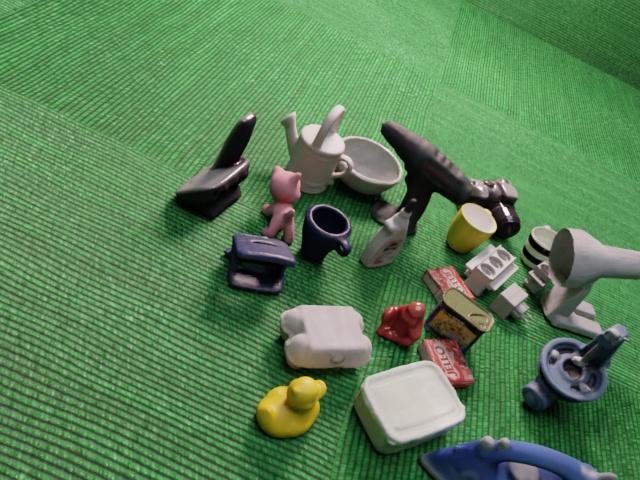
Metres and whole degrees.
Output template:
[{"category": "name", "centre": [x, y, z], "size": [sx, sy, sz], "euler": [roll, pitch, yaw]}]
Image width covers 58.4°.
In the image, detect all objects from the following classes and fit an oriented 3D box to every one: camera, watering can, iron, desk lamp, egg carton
[{"category": "camera", "centre": [0.424, -0.079, 1.382], "size": [0.143, 0.100, 0.136], "euler": [9, 44, -20]}, {"category": "watering can", "centre": [-0.006, -0.202, 1.201], "size": [0.173, 0.194, 0.101], "euler": [19, 41, -10]}, {"category": "iron", "centre": [0.292, 0.340, 0.843], "size": [0.258, 0.141, 0.118], "euler": [22, 41, -7]}, {"category": "desk lamp", "centre": [0.552, 0.085, 1.195], "size": [0.203, 0.213, 0.118], "euler": [18, 41, -11]}, {"category": "egg carton", "centre": [0.009, 0.161, 0.929], "size": [0.151, 0.069, 0.107], "euler": [4, 46, -25]}]

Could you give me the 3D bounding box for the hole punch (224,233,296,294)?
[{"category": "hole punch", "centre": [-0.104, 0.026, 0.990], "size": [0.109, 0.091, 0.101], "euler": [10, 43, -19]}]

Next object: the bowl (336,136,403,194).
[{"category": "bowl", "centre": [0.099, -0.158, 1.306], "size": [0.168, 0.074, 0.167], "euler": [15, 42, -14]}]

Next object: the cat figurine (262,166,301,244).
[{"category": "cat figurine", "centre": [-0.067, -0.077, 1.098], "size": [0.067, 0.117, 0.127], "euler": [9, 44, -20]}]

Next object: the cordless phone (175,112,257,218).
[{"category": "cordless phone", "centre": [-0.183, -0.146, 1.054], "size": [0.094, 0.185, 0.148], "euler": [30, 40, 4]}]

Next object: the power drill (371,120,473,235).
[{"category": "power drill", "centre": [0.193, -0.118, 1.213], "size": [0.229, 0.208, 0.076], "euler": [29, 40, 2]}]

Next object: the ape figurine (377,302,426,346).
[{"category": "ape figurine", "centre": [0.154, 0.141, 1.011], "size": [0.076, 0.092, 0.077], "euler": [-10, 53, -35]}]

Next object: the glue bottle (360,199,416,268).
[{"category": "glue bottle", "centre": [0.142, -0.015, 1.105], "size": [0.078, 0.173, 0.037], "euler": [-13, 54, -37]}]

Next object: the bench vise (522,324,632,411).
[{"category": "bench vise", "centre": [0.475, 0.202, 1.026], "size": [0.121, 0.219, 0.208], "euler": [41, 42, 16]}]

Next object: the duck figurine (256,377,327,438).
[{"category": "duck figurine", "centre": [-0.036, 0.231, 0.819], "size": [0.105, 0.086, 0.077], "euler": [-10, 53, -36]}]

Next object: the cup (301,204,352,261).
[{"category": "cup", "centre": [0.010, 0.004, 1.073], "size": [0.092, 0.095, 0.117], "euler": [-15, 56, -39]}]
